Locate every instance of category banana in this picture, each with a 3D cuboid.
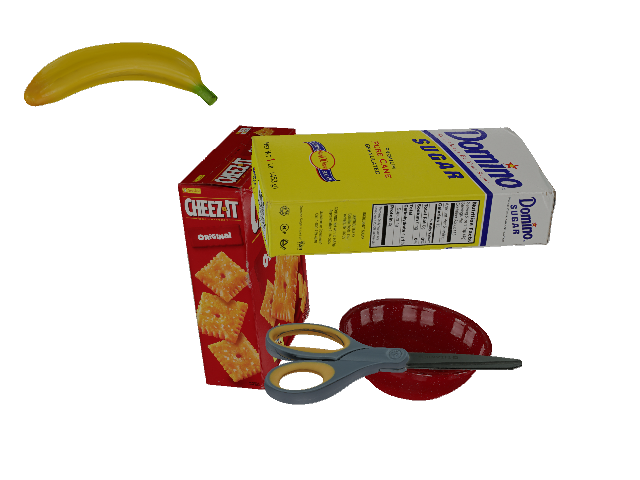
[{"bbox_3d":[-0.197,-0.164,1.042,0.197,0.070,0.037,-6,-39,-31],"label":"banana"}]

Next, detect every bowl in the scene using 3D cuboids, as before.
[{"bbox_3d":[0.097,0.122,1.128,0.162,0.055,0.162,5,24,-3],"label":"bowl"}]

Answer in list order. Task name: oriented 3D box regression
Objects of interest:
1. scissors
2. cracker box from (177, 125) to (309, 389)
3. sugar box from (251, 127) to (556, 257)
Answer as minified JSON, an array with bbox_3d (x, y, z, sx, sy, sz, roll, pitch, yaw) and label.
[{"bbox_3d":[0.044,0.102,0.818,0.202,0.016,0.096,10,36,20],"label":"scissors"},{"bbox_3d":[-0.067,0.013,1.055,0.072,0.214,0.164,4,26,16],"label":"cracker box"},{"bbox_3d":[0.048,-0.033,0.670,0.176,0.048,0.093,-5,33,-7],"label":"sugar box"}]
